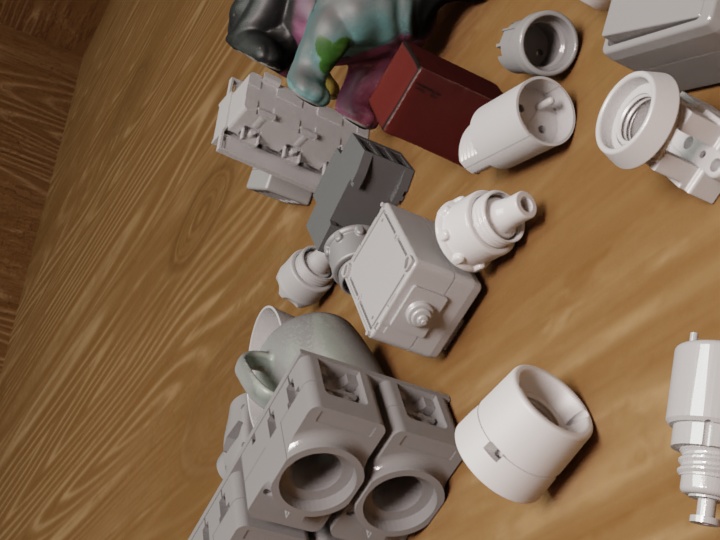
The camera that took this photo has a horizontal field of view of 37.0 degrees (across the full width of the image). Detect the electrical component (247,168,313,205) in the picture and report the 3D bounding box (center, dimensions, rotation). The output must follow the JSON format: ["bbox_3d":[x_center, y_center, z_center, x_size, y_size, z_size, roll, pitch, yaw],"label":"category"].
[{"bbox_3d":[-0.069,-0.107,1.044,0.066,0.047,0.076,13,84,67],"label":"electrical component"}]

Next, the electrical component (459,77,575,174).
[{"bbox_3d":[0.092,-0.086,0.671,0.081,0.043,0.043,-23,52,61],"label":"electrical component"}]

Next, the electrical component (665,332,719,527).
[{"bbox_3d":[0.145,0.064,0.436,0.040,0.040,0.078,-20,54,62],"label":"electrical component"}]

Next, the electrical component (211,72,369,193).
[{"bbox_3d":[-0.058,-0.118,0.933,0.063,0.121,0.078,-37,39,48],"label":"electrical component"}]

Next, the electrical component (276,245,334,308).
[{"bbox_3d":[-0.040,0.000,0.899,0.062,0.043,0.043,-46,33,42],"label":"electrical component"}]

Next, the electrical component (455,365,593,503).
[{"bbox_3d":[0.084,0.081,0.543,0.047,0.055,0.055,-54,28,26],"label":"electrical component"}]

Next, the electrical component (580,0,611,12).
[{"bbox_3d":[0.140,-0.189,0.631,0.057,0.058,0.078,-57,26,23],"label":"electrical component"}]

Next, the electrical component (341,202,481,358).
[{"bbox_3d":[0.037,0.011,0.696,0.061,0.061,0.096,-59,27,21],"label":"electrical component"}]

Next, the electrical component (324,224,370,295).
[{"bbox_3d":[0.000,0.000,0.810,0.048,0.048,0.062,-52,35,36],"label":"electrical component"}]

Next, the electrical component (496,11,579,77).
[{"bbox_3d":[0.111,-0.142,0.682,0.046,0.040,0.040,-151,81,-73],"label":"electrical component"}]

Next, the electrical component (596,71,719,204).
[{"bbox_3d":[0.147,-0.065,0.514,0.048,0.055,0.066,-61,24,21],"label":"electrical component"}]

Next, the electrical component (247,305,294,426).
[{"bbox_3d":[-0.057,0.084,0.843,0.099,0.064,0.099,-48,32,43],"label":"electrical component"}]

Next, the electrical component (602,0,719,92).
[{"bbox_3d":[0.168,-0.130,0.513,0.096,0.061,0.061,0,72,66],"label":"electrical component"}]

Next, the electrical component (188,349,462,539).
[{"bbox_3d":[-0.028,0.151,0.670,0.186,0.105,0.060,-59,25,25],"label":"electrical component"}]

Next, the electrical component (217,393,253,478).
[{"bbox_3d":[-0.094,0.155,0.897,0.079,0.043,0.077,-54,28,33],"label":"electrical component"}]

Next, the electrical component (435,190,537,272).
[{"bbox_3d":[0.080,-0.029,0.654,0.062,0.048,0.048,-28,47,49],"label":"electrical component"}]
